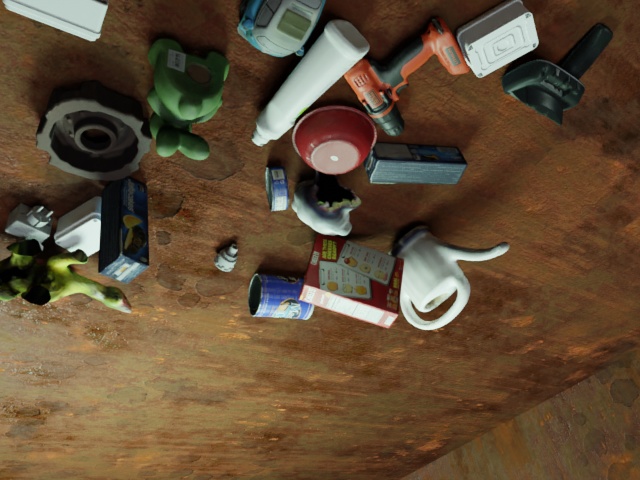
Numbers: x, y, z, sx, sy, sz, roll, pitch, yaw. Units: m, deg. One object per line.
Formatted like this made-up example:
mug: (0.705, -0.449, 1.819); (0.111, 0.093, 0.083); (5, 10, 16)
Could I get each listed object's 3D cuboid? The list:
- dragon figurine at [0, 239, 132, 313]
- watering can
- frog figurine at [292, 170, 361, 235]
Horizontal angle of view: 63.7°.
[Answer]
dragon figurine: (-0.583, 0.084, 1.026); (0.409, 0.124, 0.239); (13, 158, -12)
watering can: (0.275, 0.057, 1.194); (0.104, 0.228, 0.340); (-7, 142, -38)
frog figurine: (0.003, -0.054, 1.065); (0.137, 0.125, 0.156); (27, 143, 3)
